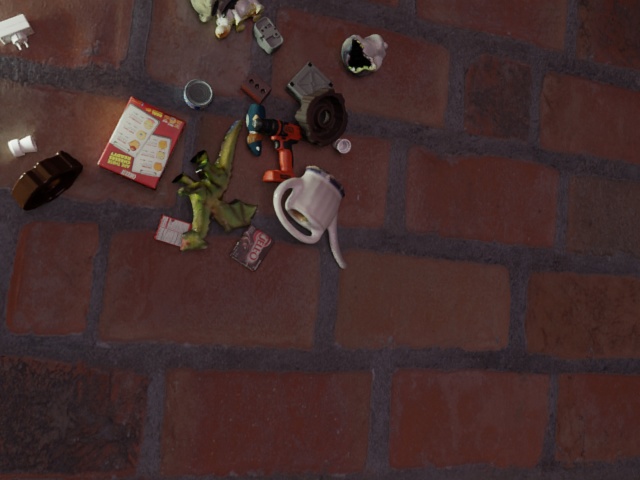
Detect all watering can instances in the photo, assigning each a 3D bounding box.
[{"bbox_3d":[0.005,-0.079,1.572,0.343,0.104,0.227,41,68,-30],"label":"watering can"}]

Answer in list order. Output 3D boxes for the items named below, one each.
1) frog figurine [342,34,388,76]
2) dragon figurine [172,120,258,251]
[{"bbox_3d":[0.145,-0.608,1.667,0.137,0.120,0.163,36,42,-4],"label":"frog figurine"},{"bbox_3d":[-0.282,-0.140,1.506,0.239,0.122,0.417,50,63,-27],"label":"dragon figurine"}]
